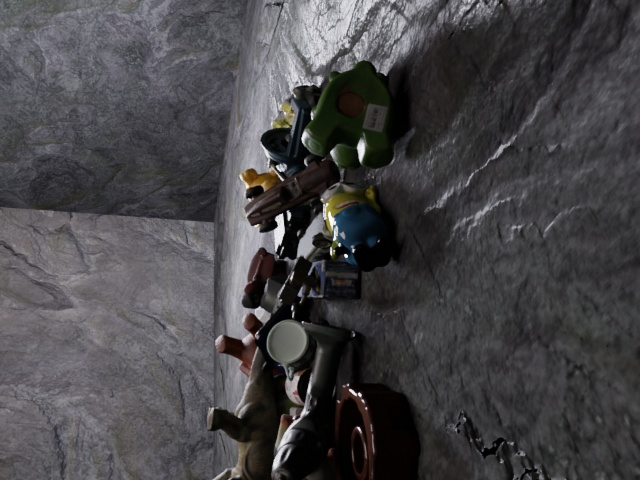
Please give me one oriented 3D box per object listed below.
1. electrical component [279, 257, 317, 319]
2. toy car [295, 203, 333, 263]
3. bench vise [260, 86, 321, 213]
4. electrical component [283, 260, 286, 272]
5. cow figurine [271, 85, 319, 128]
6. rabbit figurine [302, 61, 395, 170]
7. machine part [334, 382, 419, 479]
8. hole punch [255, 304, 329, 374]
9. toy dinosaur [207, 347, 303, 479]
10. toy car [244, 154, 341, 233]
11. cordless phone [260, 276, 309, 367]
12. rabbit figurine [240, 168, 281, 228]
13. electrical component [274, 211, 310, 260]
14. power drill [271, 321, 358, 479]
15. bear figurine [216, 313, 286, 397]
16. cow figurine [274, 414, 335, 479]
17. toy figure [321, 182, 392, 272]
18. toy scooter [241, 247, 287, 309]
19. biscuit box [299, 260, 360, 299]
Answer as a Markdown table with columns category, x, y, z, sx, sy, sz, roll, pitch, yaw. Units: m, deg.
| category | x | y | z | sx | sy | sz | roll | pitch | yaw |
| --- | --- | --- | --- | --- | --- | --- | --- | --- | --- |
| electrical component | -0.034 | 0.076 | 0.864 | 0.078 | 0.045 | 0.102 | -60 | -1 | -41 |
| toy car | -0.002 | -0.003 | 0.976 | 0.201 | 0.056 | 0.073 | 129 | 148 | -62 |
| bench vise | -0.047 | -0.179 | 1.067 | 0.224 | 0.129 | 0.240 | -111 | 25 | -46 |
| electrical component | -0.124 | 0.108 | 1.354 | 0.048 | 0.075 | 0.119 | 147 | 122 | -70 |
| cow figurine | -0.055 | -0.275 | 1.191 | 0.098 | 0.068 | 0.167 | -59 | 7 | -25 |
| rabbit figurine | 0.039 | -0.167 | 0.767 | 0.170 | 0.121 | 0.159 | 95 | 179 | -78 |
| machine part | 0.064 | 0.266 | 0.672 | 0.179 | 0.056 | 0.179 | -177 | 90 | -76 |
| hole punch | -0.042 | 0.183 | 0.966 | 0.142 | 0.092 | 0.115 | -51 | -28 | -23 |
| toy dinosaur | -0.118 | 0.358 | 1.032 | 0.105 | 0.198 | 0.471 | -176 | 90 | -75 |
| toy car | -0.056 | -0.083 | 0.972 | 0.089 | 0.202 | 0.053 | 68 | -161 | 6 |
| cordless phone | -0.054 | 0.173 | 1.112 | 0.146 | 0.089 | 0.184 | 112 | 145 | -46 |
| rabbit figurine | -0.134 | -0.110 | 1.355 | 0.173 | 0.122 | 0.162 | -156 | 66 | -73 |
| electrical component | -0.065 | -0.036 | 1.203 | 0.134 | 0.058 | 0.115 | 112 | 155 | -49 |
| power drill | -0.003 | 0.223 | 0.770 | 0.232 | 0.086 | 0.207 | 29 | -114 | -74 |
| bear figurine | -0.126 | 0.273 | 1.140 | 0.120 | 0.131 | 0.196 | -38 | 42 | 10 |
| cow figurine | -0.015 | 0.381 | 0.849 | 0.195 | 0.085 | 0.127 | 35 | 111 | 56 |
| toy figure | 0.047 | -0.017 | 0.757 | 0.180 | 0.082 | 0.089 | -113 | 33 | -54 |
| toy scooter | -0.122 | 0.083 | 1.243 | 0.184 | 0.075 | 0.135 | -1 | -82 | -69 |
| biscuit box | 0.006 | 0.070 | 0.912 | 0.203 | 0.063 | 0.059 | 159 | 115 | -73 |
